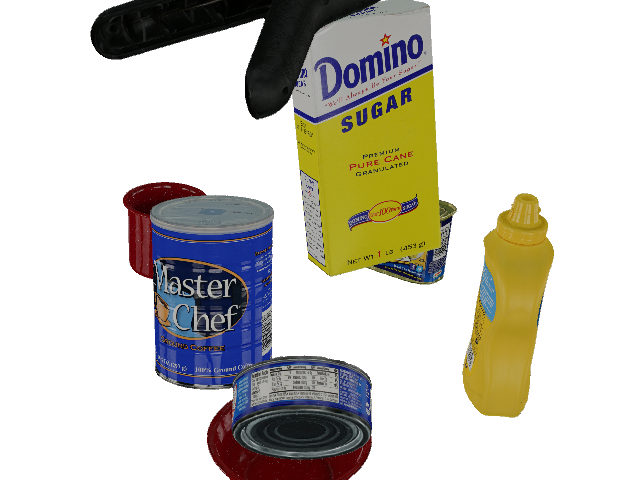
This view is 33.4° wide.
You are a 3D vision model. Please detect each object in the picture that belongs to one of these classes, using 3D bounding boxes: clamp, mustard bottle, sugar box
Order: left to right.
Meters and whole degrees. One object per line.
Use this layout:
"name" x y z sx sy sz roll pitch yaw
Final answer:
"clamp" -0.013 -0.116 0.516 0.171 0.039 0.120 -35 52 -22
"sugar box" 0.032 -0.071 0.736 0.093 0.176 0.048 -15 27 -20
"mustard bottle" 0.161 0.049 0.907 0.058 0.192 0.096 5 29 2

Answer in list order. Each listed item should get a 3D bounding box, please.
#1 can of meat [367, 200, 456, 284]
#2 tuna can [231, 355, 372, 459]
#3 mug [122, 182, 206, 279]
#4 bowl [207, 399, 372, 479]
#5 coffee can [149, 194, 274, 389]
"can of meat" 0.094 -0.006 1.183 0.102 0.084 0.057 19 26 29
"tuna can" -0.011 0.103 0.644 0.086 0.034 0.086 0 -31 0
"mug" -0.177 -0.014 1.182 0.093 0.081 0.117 -15 33 -34
"bowl" -0.031 0.213 1.057 0.162 0.055 0.162 1 30 -1
"coffee can" -0.091 0.041 0.904 0.103 0.140 0.103 1 16 0
